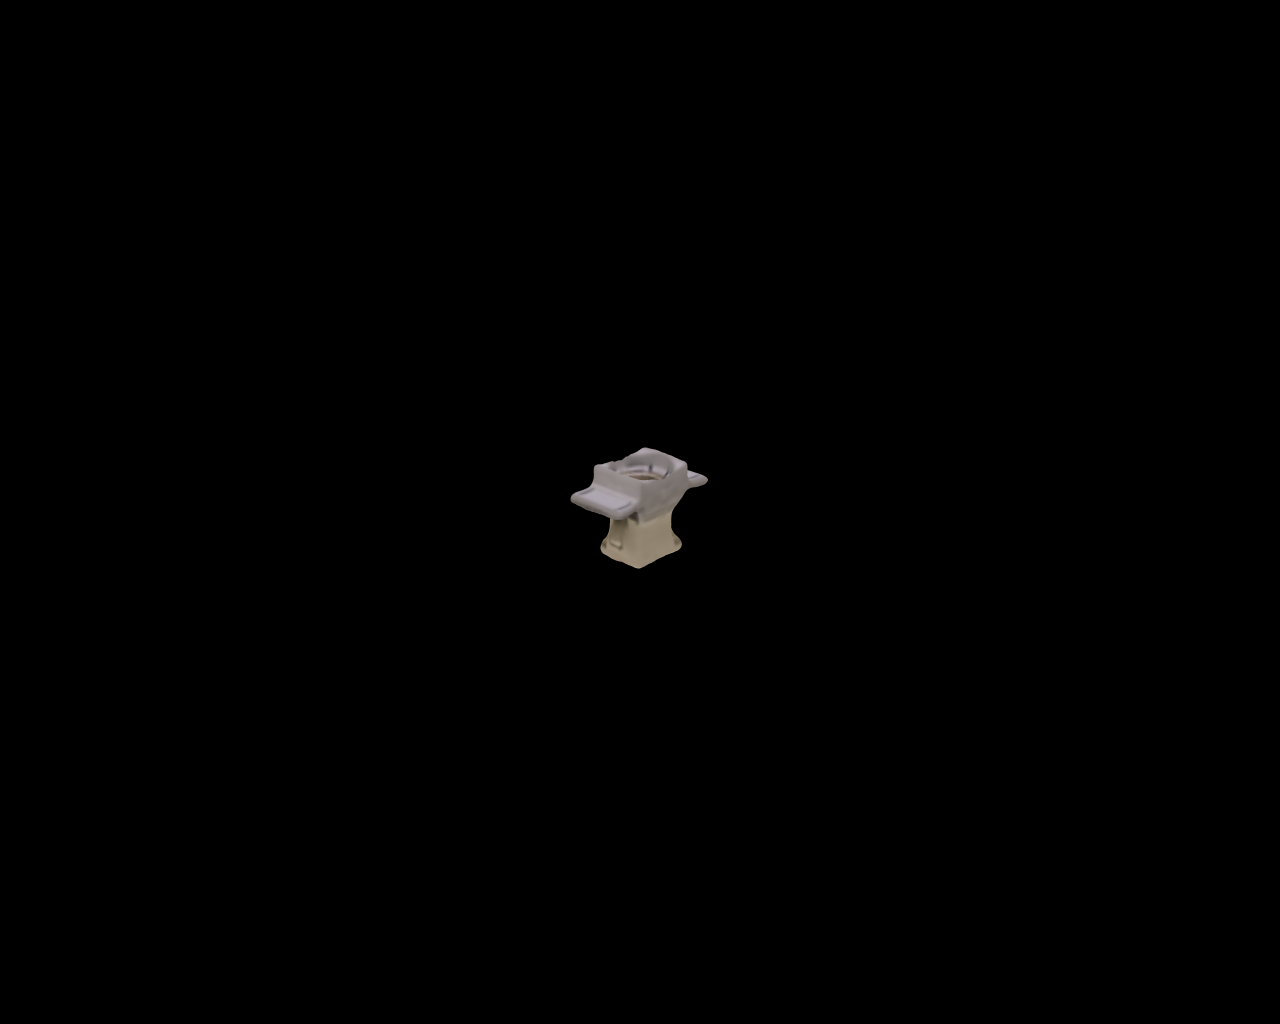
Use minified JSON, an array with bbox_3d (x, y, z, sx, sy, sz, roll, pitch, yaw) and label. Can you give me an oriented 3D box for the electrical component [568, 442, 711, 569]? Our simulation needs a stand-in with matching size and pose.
[{"bbox_3d":[0.001,-0.003,0.650,0.042,0.063,0.081,22,32,40],"label":"electrical component"}]
